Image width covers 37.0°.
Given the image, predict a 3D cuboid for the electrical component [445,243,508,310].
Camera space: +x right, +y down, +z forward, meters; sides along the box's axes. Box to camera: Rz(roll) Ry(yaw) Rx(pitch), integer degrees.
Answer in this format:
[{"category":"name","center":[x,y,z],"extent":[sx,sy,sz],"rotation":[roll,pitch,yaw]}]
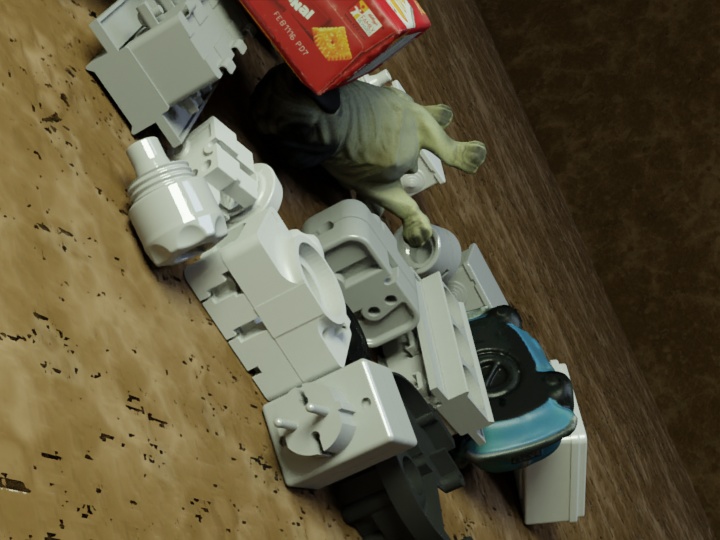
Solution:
[{"category":"electrical component","center":[0.111,0.030,1.083],"extent":[0.099,0.048,0.099],"rotation":[61,16,-7]}]

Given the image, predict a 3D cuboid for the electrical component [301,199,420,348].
[{"category":"electrical component","center":[0.000,0.000,0.769],"extent":[0.095,0.054,0.059],"rotation":[54,18,-31]}]

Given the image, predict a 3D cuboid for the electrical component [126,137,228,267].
[{"category":"electrical component","center":[-0.097,-0.036,0.541],"extent":[0.062,0.043,0.043],"rotation":[63,16,6]}]

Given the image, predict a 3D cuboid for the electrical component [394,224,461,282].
[{"category":"electrical component","center":[0.059,-0.016,0.983],"extent":[0.047,0.055,0.055],"rotation":[20,45,-63]}]

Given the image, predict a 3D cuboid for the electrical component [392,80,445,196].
[{"category":"electrical component","center":[0.043,-0.135,1.129],"extent":[0.099,0.048,0.099],"rotation":[51,20,-38]}]

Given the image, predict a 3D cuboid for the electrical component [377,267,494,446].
[{"category":"electrical component","center":[0.052,0.069,0.807],"extent":[0.078,0.063,0.121],"rotation":[50,21,-39]}]

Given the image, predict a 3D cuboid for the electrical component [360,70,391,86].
[{"category":"electrical component","center":[0.001,-0.173,1.032],"extent":[0.035,0.061,0.035],"rotation":[54,18,-27]}]

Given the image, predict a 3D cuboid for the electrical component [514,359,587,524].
[{"category":"electrical component","center":[0.169,0.157,0.984],"extent":[0.108,0.056,0.108],"rotation":[-93,177,-55]}]

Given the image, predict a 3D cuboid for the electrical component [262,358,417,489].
[{"category":"electrical component","center":[-0.018,0.080,0.563],"extent":[0.077,0.066,0.047],"rotation":[30,37,-63]}]

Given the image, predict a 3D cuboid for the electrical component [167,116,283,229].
[{"category":"electrical component","center":[-0.078,-0.050,0.621],"extent":[0.055,0.048,0.066],"rotation":[39,28,-40]}]

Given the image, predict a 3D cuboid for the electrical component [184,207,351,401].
[{"category":"electrical component","center":[-0.045,0.017,0.596],"extent":[0.089,0.056,0.050],"rotation":[58,17,-17]}]

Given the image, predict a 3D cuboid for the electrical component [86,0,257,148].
[{"category":"electrical component","center":[-0.105,-0.132,0.629],"extent":[0.078,0.063,0.121],"rotation":[57,17,-21]}]

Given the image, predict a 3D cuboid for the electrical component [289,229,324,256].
[{"category":"electrical component","center":[-0.040,0.004,0.673],"extent":[0.035,0.035,0.061],"rotation":[53,21,-32]}]
